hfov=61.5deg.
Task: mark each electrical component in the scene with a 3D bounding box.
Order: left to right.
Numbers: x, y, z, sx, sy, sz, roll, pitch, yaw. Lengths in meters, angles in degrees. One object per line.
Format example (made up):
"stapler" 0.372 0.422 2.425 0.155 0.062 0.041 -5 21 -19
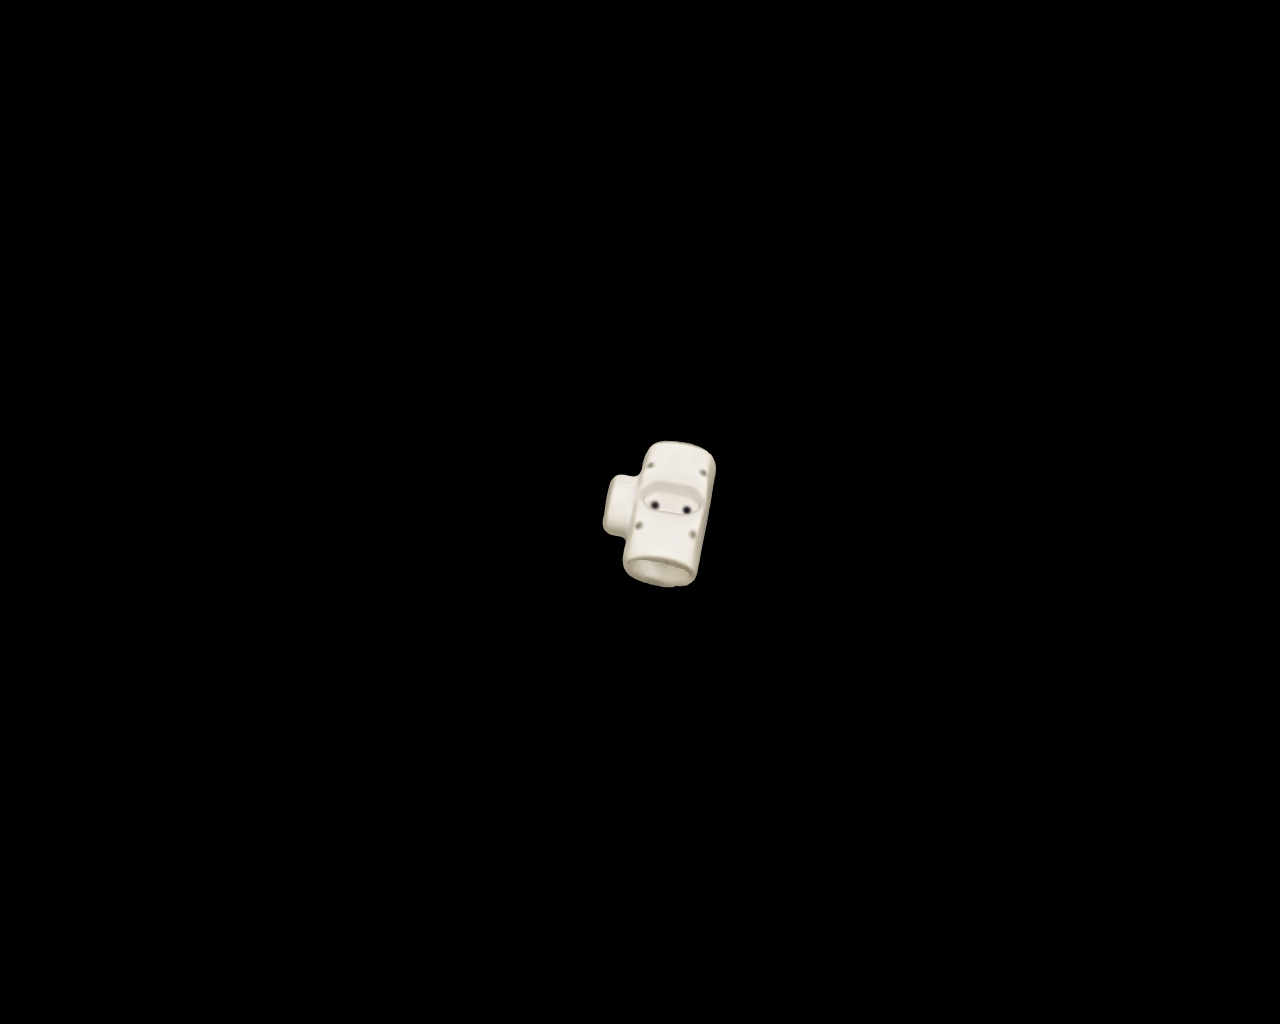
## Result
"electrical component" 0.001 -0.003 0.650 0.079 0.077 0.043 11 -24 5
